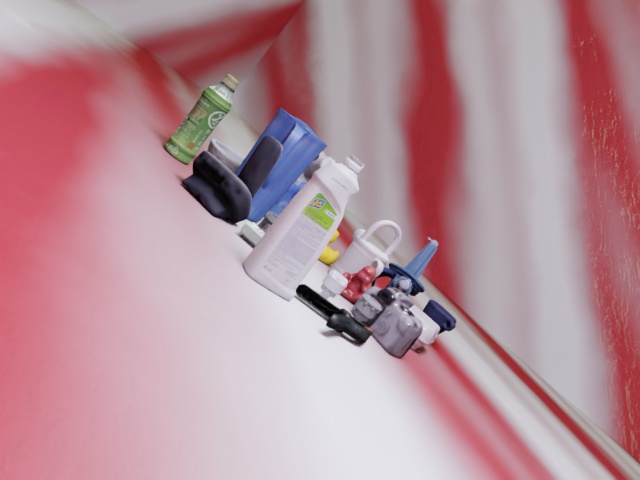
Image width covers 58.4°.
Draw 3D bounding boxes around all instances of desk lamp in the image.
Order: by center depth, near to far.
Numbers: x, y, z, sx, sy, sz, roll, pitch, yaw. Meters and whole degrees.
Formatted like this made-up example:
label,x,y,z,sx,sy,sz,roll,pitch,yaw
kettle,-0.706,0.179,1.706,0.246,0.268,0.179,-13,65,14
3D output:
label,x,y,z,sx,sy,sz,roll,pitch,yaw
desk lamp,-0.040,-0.186,1.805,0.118,0.213,0.203,35,9,-25

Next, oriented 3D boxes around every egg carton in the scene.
label,x,y,z,sx,sy,sz,roll,pitch,yaw
egg carton,0.224,0.206,1.349,0.107,0.069,0.151,41,8,16

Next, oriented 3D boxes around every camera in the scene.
label,x,y,z,sx,sy,sz,roll,pitch,yaw
camera,0.162,0.165,1.185,0.137,0.100,0.142,30,12,-48

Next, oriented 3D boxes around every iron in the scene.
label,x,y,z,sx,sy,sz,roll,pitch,yaw
iron,-0.055,-0.094,1.490,0.118,0.141,0.259,45,10,37

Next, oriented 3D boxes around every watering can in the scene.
label,x,y,z,sx,sy,sz,roll,pitch,yaw
watering can,0.113,0.030,1.377,0.101,0.194,0.172,30,12,-49

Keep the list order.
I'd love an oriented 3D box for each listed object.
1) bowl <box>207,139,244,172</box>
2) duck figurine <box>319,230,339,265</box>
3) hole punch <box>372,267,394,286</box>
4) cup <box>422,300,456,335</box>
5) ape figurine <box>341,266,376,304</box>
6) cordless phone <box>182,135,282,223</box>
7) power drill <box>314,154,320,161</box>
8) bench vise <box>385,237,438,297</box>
label,x,y,z,sx,sy,sz,roll,pitch,yaw
bowl,-0.220,-0.172,1.417,0.167,0.074,0.167,38,8,-6
duck figurine,0.013,0.005,1.452,0.105,0.086,0.077,37,8,-13
hole punch,0.124,0.085,1.491,0.101,0.091,0.109,43,9,26
cup,0.303,0.225,1.507,0.092,0.095,0.117,35,9,-27
ape figurine,0.088,0.094,1.274,0.077,0.092,0.076,44,10,33
cordless phone,-0.162,-0.141,1.114,0.147,0.185,0.094,41,8,17
power drill,-0.108,-0.187,1.527,0.075,0.208,0.230,42,8,19
bench vise,0.249,0.098,1.520,0.122,0.219,0.207,37,8,-12
